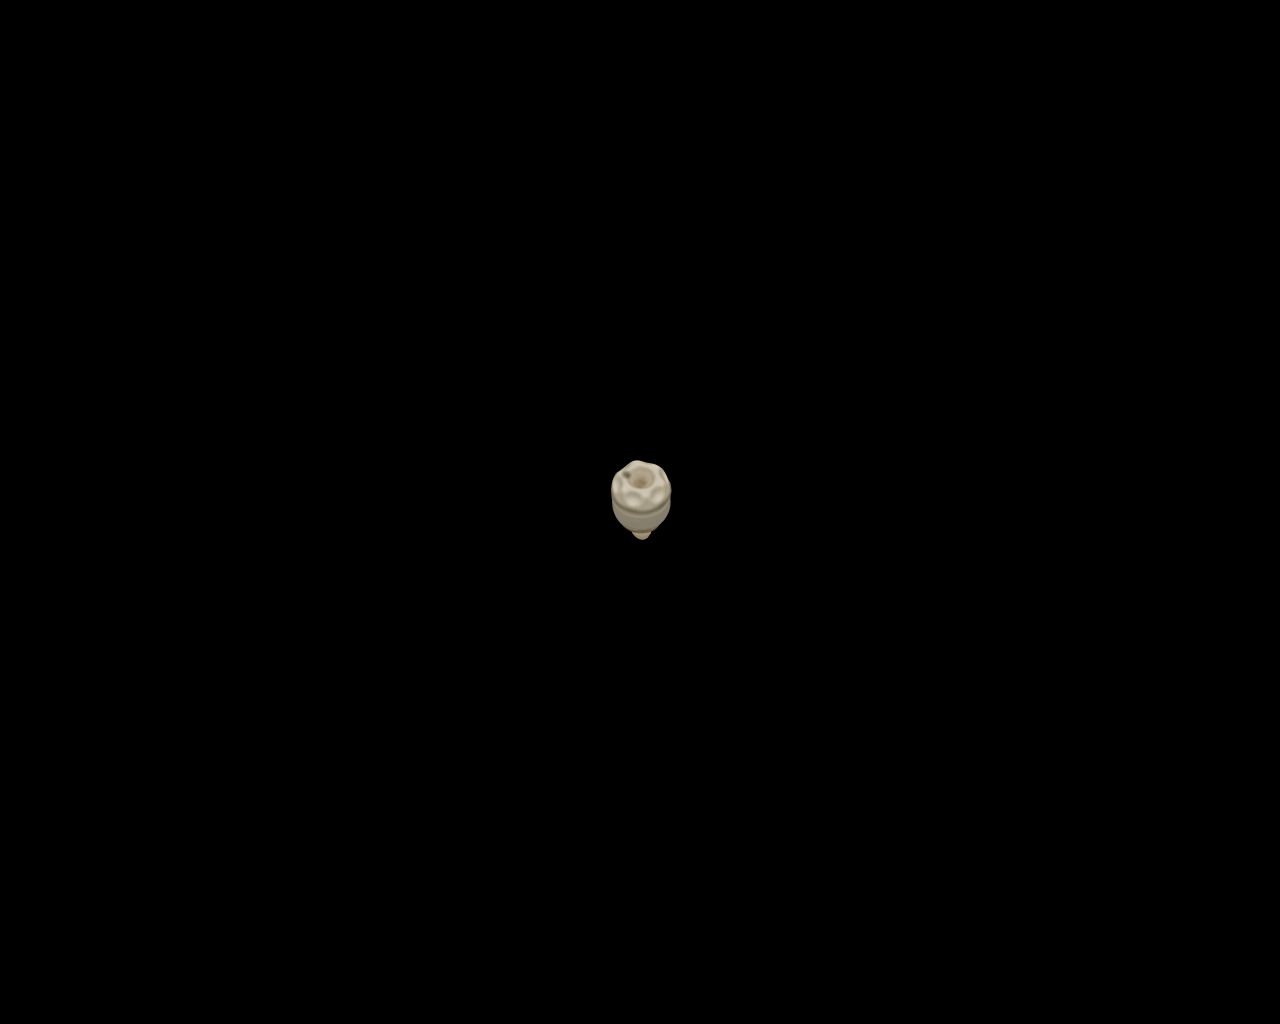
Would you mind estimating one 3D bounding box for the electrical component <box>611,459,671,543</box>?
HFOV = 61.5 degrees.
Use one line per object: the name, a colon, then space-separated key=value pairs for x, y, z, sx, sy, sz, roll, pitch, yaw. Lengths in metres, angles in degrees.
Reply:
electrical component: x=0.001 y=-0.003 z=0.650 sx=0.035 sy=0.035 sz=0.061 roll=0 pitch=-36 yaw=0
